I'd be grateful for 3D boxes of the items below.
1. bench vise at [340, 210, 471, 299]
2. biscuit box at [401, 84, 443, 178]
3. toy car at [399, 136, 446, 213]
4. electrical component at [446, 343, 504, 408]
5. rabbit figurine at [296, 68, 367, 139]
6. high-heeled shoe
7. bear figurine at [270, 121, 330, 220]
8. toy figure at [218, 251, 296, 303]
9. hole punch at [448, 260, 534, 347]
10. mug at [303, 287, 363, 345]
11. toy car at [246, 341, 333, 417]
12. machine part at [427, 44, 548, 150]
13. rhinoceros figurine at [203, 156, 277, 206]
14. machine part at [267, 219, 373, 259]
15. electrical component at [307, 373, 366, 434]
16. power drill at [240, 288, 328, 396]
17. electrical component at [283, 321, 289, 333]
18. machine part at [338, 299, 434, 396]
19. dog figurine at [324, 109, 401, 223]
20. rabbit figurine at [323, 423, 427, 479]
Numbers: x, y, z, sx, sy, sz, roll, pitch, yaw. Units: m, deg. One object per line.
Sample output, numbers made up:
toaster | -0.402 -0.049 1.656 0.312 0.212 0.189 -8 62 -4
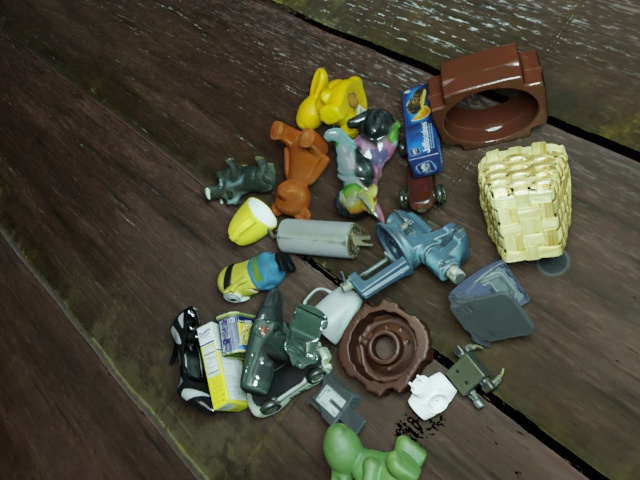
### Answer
bench vise | 0.154 0.044 1.012 0.241 0.128 0.224 -31 52 -7
biscuit box | 0.205 -0.221 1.080 0.063 0.059 0.203 -11 54 18
toy car | 0.207 -0.141 1.096 0.089 0.053 0.202 -10 54 21
electrical component | 0.271 0.232 0.945 0.102 0.045 0.078 47 123 33
rabbit figurine | 0.013 -0.307 1.225 0.173 0.122 0.162 -10 73 43
high-heeled shoe | -0.258 0.252 1.155 0.249 0.086 0.145 30 98 44
bear figurine | -0.059 -0.143 1.176 0.120 0.132 0.195 23 92 31
toy figure | -0.142 0.076 1.178 0.180 0.082 0.089 -29 43 22
hole punch | 0.297 0.108 0.931 0.116 0.142 0.092 -22 33 35
mug | 0.027 0.137 1.077 0.107 0.080 0.110 -46 62 -7
toy car | -0.061 0.280 1.079 0.202 0.056 0.074 -36 53 9
machine part | 0.315 -0.263 1.010 0.202 0.200 0.087 -12 65 22
rhinoceros figurine | -0.191 -0.136 1.287 0.190 0.073 0.112 -8 79 21
machine part | -0.002 -0.003 1.140 0.243 0.079 0.079 3 73 27
electrical component | 0.042 0.315 1.019 0.119 0.047 0.075 30 86 31
power drill | -0.076 0.178 1.034 0.207 0.086 0.232 -20 46 48
electrical component | -0.088 0.206 1.136 0.063 0.021 0.094 -36 61 10
machine part | 0.125 0.204 1.016 0.179 0.056 0.179 -9 68 24
dog figurine | 0.106 -0.144 1.126 0.192 0.108 0.219 -25 67 13
rabbit figurine | 0.079 0.392 0.938 0.170 0.121 0.159 28 107 16
